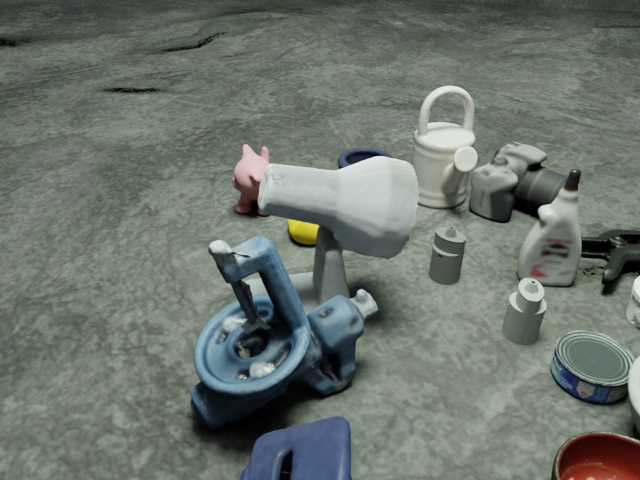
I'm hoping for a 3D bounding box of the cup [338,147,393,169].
[{"bbox_3d":[0.087,-0.092,0.936,0.117,0.095,0.091,5,34,6],"label":"cup"}]

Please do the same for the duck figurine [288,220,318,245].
[{"bbox_3d":[-0.012,-0.051,0.882,0.077,0.086,0.104,8,35,11],"label":"duck figurine"}]

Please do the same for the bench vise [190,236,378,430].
[{"bbox_3d":[-0.042,0.072,0.582,0.121,0.220,0.208,28,43,35],"label":"bench vise"}]

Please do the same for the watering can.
[{"bbox_3d":[0.208,-0.155,0.943,0.101,0.194,0.172,-20,39,-27],"label":"watering can"}]

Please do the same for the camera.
[{"bbox_3d":[0.338,-0.092,0.936,0.143,0.101,0.136,-28,44,-35],"label":"camera"}]

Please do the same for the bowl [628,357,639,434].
[{"bbox_3d":[0.379,0.184,0.555,0.167,0.075,0.167,1,34,0],"label":"bowl"}]

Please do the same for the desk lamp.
[{"bbox_3d":[0.006,0.002,0.691,0.203,0.214,0.117,-6,35,-10],"label":"desk lamp"}]

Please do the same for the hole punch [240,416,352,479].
[{"bbox_3d":[-0.021,0.213,0.490,0.101,0.091,0.108,2,34,2],"label":"hole punch"}]

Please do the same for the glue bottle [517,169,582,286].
[{"bbox_3d":[0.316,-0.016,0.760,0.078,0.173,0.037,2,34,3],"label":"glue bottle"}]

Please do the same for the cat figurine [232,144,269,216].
[{"bbox_3d":[-0.103,-0.106,0.933,0.067,0.118,0.128,7,35,9],"label":"cat figurine"}]
